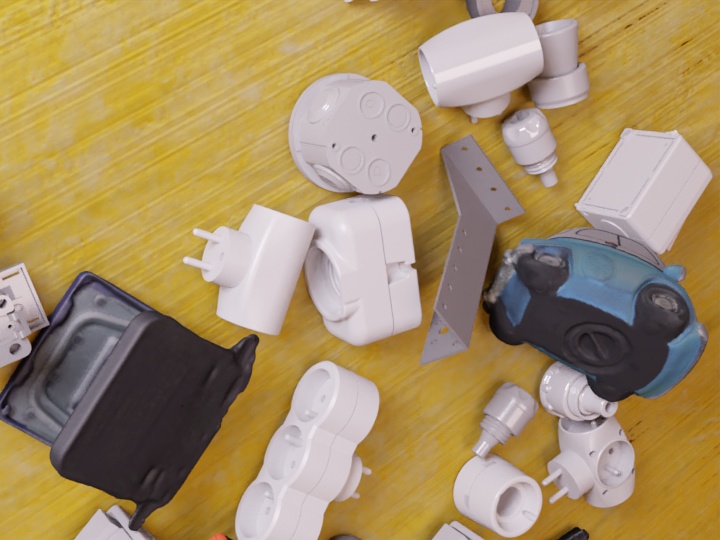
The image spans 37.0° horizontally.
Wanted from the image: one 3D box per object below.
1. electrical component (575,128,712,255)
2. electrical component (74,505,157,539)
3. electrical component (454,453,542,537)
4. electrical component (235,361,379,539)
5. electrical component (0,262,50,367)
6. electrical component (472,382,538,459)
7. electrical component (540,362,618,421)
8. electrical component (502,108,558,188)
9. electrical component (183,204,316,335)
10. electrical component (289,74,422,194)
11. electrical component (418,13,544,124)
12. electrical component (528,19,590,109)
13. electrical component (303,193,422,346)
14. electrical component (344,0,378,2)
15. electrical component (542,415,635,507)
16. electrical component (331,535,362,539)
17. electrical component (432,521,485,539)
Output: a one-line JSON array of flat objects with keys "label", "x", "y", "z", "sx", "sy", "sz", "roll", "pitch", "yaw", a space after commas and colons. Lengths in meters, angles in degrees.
[{"label": "electrical component", "x": 0.230, "y": -0.066, "z": 0.851, "sx": 0.061, "sy": 0.062, "sz": 0.096, "roll": 40, "pitch": 80, "yaw": -30}, {"label": "electrical component", "x": -0.165, "y": 0.205, "z": 0.680, "sx": 0.096, "sy": 0.062, "sz": 0.061, "roll": -45, "pitch": 119, "yaw": -14}, {"label": "electrical component", "x": 0.109, "y": 0.177, "z": 0.842, "sx": 0.055, "sy": 0.047, "sz": 0.055, "roll": -7, "pitch": 104, "yaw": -29}, {"label": "electrical component", "x": -0.024, "y": 0.139, "z": 0.753, "sx": 0.074, "sy": 0.052, "sz": 0.138, "roll": 28, "pitch": 86, "yaw": -32}, {"label": "electrical component", "x": -0.219, "y": 0.033, "z": 0.611, "sx": 0.081, "sy": 0.064, "sz": 0.042, "roll": -27, "pitch": 114, "yaw": -23}, {"label": "electrical component", "x": 0.110, "y": 0.119, "z": 0.837, "sx": 0.035, "sy": 0.035, "sz": 0.061, "roll": 43, "pitch": 81, "yaw": -30}, {"label": "electrical component", "x": 0.178, "y": 0.100, "z": 0.856, "sx": 0.048, "sy": 0.062, "sz": 0.048, "roll": -7, "pitch": 104, "yaw": -29}, {"label": "electrical component", "x": 0.131, "y": -0.089, "z": 0.805, "sx": 0.035, "sy": 0.035, "sz": 0.061, "roll": -41, "pitch": 120, "yaw": -16}, {"label": "electrical component", "x": -0.076, "y": -0.005, "z": 0.696, "sx": 0.079, "sy": 0.044, "sz": 0.077, "roll": 18, "pitch": 91, "yaw": -32}, {"label": "electrical component", "x": -0.003, "y": -0.090, "z": 0.717, "sx": 0.080, "sy": 0.051, "sz": 0.080, "roll": -7, "pitch": 104, "yaw": -29}, {"label": "electrical component", "x": 0.086, "y": -0.135, "z": 0.759, "sx": 0.077, "sy": 0.043, "sz": 0.079, "roll": -19, "pitch": 142, "yaw": -2}, {"label": "electrical component", "x": 0.143, "y": -0.152, "z": 0.792, "sx": 0.045, "sy": 0.045, "sz": 0.055, "roll": -25, "pitch": 113, "yaw": -23}, {"label": "electrical component", "x": 0.000, "y": 0.000, "z": 0.736, "sx": 0.059, "sy": 0.054, "sz": 0.095, "roll": -17, "pitch": 109, "yaw": -26}, {"label": "electrical component", "x": 0.026, "y": -0.220, "z": 0.706, "sx": 0.089, "sy": 0.050, "sz": 0.055, "roll": -30, "pitch": 114, "yaw": -21}, {"label": "electrical component", "x": 0.182, "y": 0.161, "z": 0.882, "sx": 0.079, "sy": 0.044, "sz": 0.077, "roll": -31, "pitch": 114, "yaw": -21}, {"label": "electrical component", "x": -0.002, "y": 0.223, "z": 0.782, "sx": 0.045, "sy": 0.055, "sz": 0.045, "roll": -7, "pitch": 104, "yaw": -29}, {"label": "electrical component", "x": 0.077, "y": 0.240, "z": 0.828, "sx": 0.096, "sy": 0.062, "sz": 0.061, "roll": -42, "pitch": 118, "yaw": -16}]
